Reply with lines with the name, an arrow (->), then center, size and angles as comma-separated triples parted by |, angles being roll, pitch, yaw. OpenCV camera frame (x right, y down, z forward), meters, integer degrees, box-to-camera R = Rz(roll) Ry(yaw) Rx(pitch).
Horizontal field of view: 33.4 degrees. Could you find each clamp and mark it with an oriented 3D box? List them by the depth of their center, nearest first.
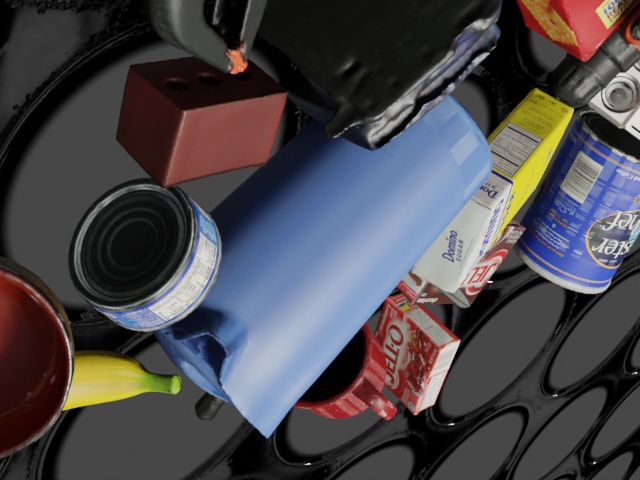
clamp -> -0.067, -0.149, 0.533 | 0.120, 0.039, 0.171 | -29, 141, -27

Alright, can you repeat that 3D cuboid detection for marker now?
marker -> -0.060, 0.096, 0.821 | 0.020, 0.020, 0.121 | 4, 131, -52

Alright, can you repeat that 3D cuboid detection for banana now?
banana -> -0.186, 0.096, 0.642 | 0.197, 0.070, 0.037 | -13, 96, -33

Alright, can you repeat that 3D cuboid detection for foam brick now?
foam brick -> -0.068, -0.071, 0.607 | 0.078, 0.053, 0.051 | -18, 139, -41

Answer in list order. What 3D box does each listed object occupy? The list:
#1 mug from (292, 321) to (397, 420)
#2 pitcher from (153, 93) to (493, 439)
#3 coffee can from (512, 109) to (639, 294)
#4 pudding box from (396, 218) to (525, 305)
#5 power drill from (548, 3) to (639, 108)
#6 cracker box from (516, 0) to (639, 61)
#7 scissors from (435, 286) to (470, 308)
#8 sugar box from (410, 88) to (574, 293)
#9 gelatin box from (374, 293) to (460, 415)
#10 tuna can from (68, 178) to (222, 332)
mug -> 0.015, 0.102, 0.847 | 0.093, 0.117, 0.081 | -53, 154, -6
pitcher -> -0.005, 0.001, 0.711 | 0.242, 0.149, 0.145 | -45, 134, -10
coffee can -> 0.254, -0.036, 0.992 | 0.102, 0.103, 0.140 | -9, 132, -46
pudding box -> 0.122, 0.013, 0.946 | 0.113, 0.039, 0.090 | 4, 123, -52
power drill -> 0.259, -0.166, 0.809 | 0.184, 0.057, 0.187 | -48, -169, 9
cracker box -> 0.189, -0.243, 0.708 | 0.164, 0.072, 0.213 | -48, 148, -1
scissors -> 0.058, 0.018, 0.855 | 0.096, 0.016, 0.201 | -33, 133, -7
sugar box -> 0.138, -0.041, 0.842 | 0.176, 0.048, 0.093 | -48, 162, -45
gelatin box -> 0.081, 0.102, 0.964 | 0.030, 0.073, 0.089 | -20, 140, -36
tuna can -> -0.103, 0.007, 0.621 | 0.086, 0.086, 0.033 | -46, 147, -3
